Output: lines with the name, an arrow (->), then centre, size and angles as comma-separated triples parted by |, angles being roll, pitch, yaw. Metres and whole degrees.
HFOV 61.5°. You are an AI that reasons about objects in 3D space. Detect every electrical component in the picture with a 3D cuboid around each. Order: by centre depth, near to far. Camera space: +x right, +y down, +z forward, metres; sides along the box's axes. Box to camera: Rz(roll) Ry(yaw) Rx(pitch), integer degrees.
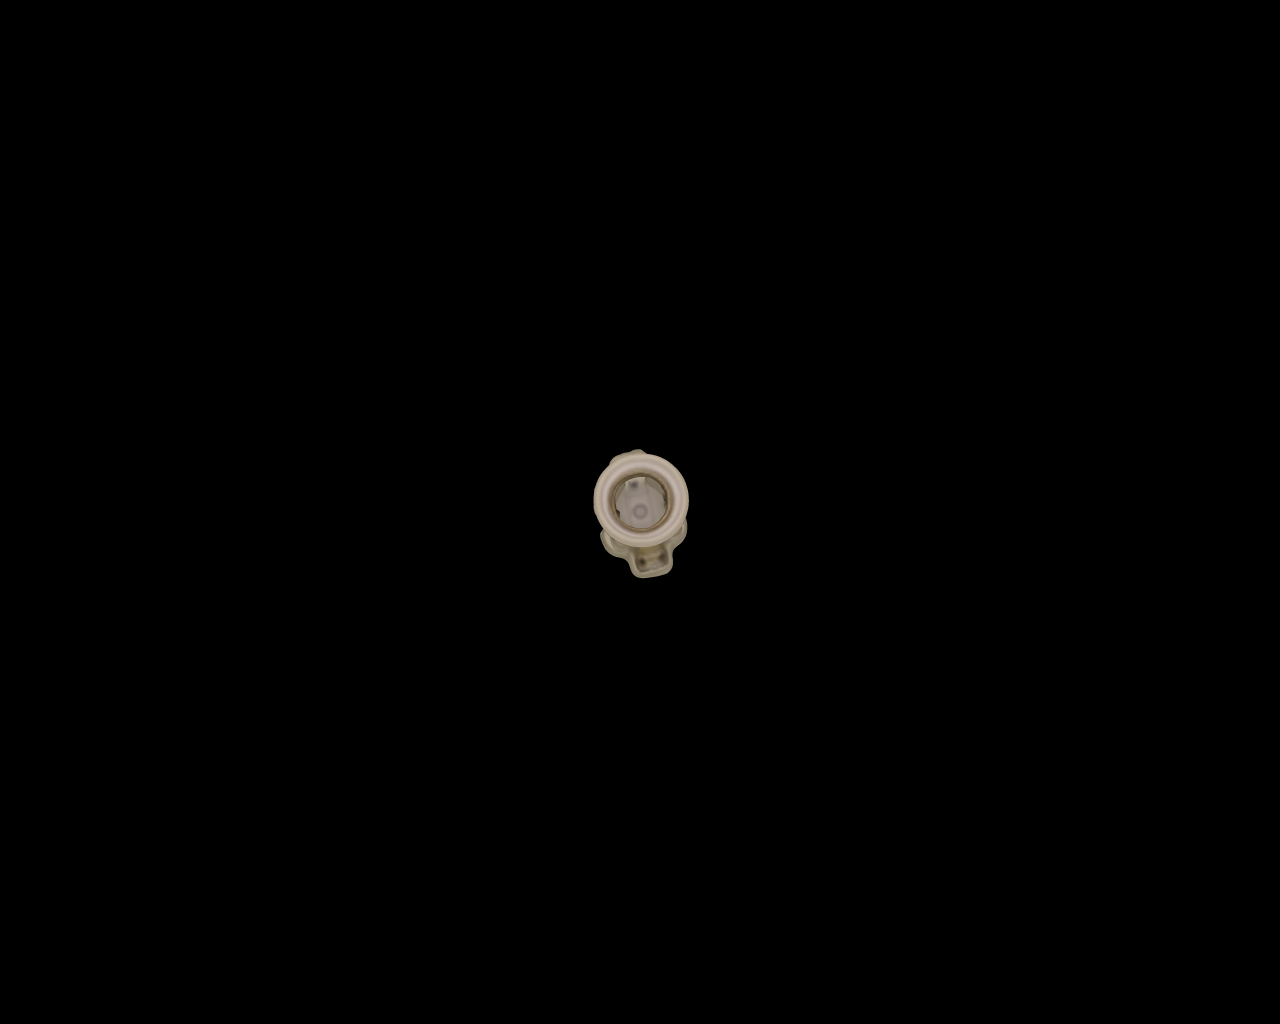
electrical component -> 0.001, -0.003, 0.650 | 0.058, 0.078, 0.057 | -11, -11, -2
